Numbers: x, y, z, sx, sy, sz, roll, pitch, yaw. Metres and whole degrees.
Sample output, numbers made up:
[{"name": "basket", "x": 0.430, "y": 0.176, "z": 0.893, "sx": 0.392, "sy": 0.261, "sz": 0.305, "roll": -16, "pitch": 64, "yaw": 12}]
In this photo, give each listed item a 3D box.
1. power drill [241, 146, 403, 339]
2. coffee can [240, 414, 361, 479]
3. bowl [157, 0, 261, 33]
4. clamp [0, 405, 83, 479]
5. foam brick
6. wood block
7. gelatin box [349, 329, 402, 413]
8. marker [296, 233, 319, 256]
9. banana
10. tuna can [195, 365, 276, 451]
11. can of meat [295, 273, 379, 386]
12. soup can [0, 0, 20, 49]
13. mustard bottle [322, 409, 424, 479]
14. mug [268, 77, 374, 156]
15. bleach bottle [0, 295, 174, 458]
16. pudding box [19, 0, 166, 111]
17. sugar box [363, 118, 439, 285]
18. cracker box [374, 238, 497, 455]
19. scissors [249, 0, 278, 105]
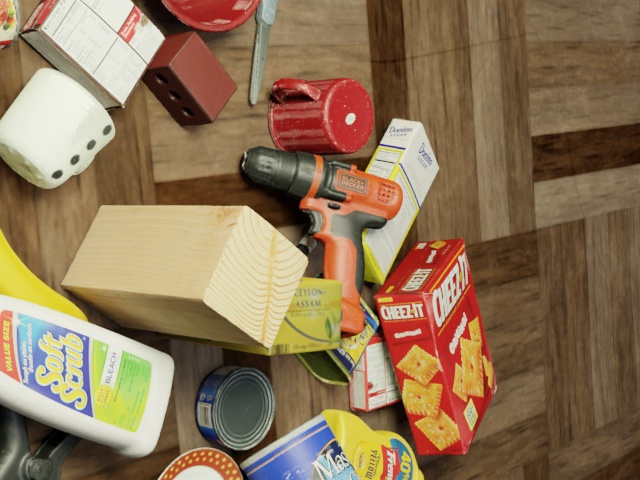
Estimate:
[{"name": "power drill", "x": -0.007, "y": 0.001, "z": 1.126, "sx": 0.184, "sy": 0.057, "sz": 0.187, "roll": 14, "pitch": 75, "yaw": -16}, {"name": "coffee can", "x": -0.005, "y": 0.268, "z": 1.112, "sx": 0.102, "sy": 0.103, "sz": 0.140, "roll": -23, "pitch": 77, "yaw": -43}, {"name": "bowl", "x": -0.125, "y": -0.281, "z": 1.042, "sx": 0.161, "sy": 0.055, "sz": 0.162, "roll": -2, "pitch": 93, "yaw": -45}, {"name": "clamp", "x": -0.250, "y": 0.198, "z": 0.948, "sx": 0.120, "sy": 0.039, "sz": 0.171, "roll": 17, "pitch": 77, "yaw": -39}, {"name": "foam brick", "x": -0.130, "y": -0.158, "z": 1.045, "sx": 0.078, "sy": 0.053, "sz": 0.051, "roll": 51, "pitch": 58, "yaw": -33}, {"name": "wood block", "x": -0.124, "y": 0.029, "z": 0.949, "sx": 0.090, "sy": 0.207, "sz": 0.090, "roll": 41, "pitch": 63, "yaw": -39}, {"name": "gelatin box", "x": 0.067, "y": 0.155, "z": 1.273, "sx": 0.073, "sy": 0.030, "sz": 0.089, "roll": -9, "pitch": 99, "yaw": -46}, {"name": "marker", "x": -0.001, "y": -0.012, "z": 1.205, "sx": 0.121, "sy": 0.020, "sz": 0.020, "roll": -51, "pitch": 125, "yaw": -31}, {"name": "banana", "x": -0.267, "y": 0.016, "z": 0.923, "sx": 0.069, "sy": 0.037, "sz": 0.198, "roll": -42, "pitch": 120, "yaw": -34}, {"name": "tuna can", "x": -0.088, "y": 0.174, "z": 1.112, "sx": 0.085, "sy": 0.034, "sz": 0.086, "roll": -2, "pitch": 93, "yaw": -45}, {"name": "can of meat", "x": 0.013, "y": 0.099, "z": 1.196, "sx": 0.102, "sy": 0.058, "sz": 0.083, "roll": 53, "pitch": 55, "yaw": -33}, {"name": "soup can", "x": -0.303, "y": -0.180, "z": 0.857, "sx": 0.102, "sy": 0.069, "sz": 0.068, "roll": -22, "pitch": 107, "yaw": -42}, {"name": "mustard bottle", "x": 0.063, "y": 0.269, "z": 1.252, "sx": 0.191, "sy": 0.058, "sz": 0.096, "roll": 31, "pitch": 65, "yaw": -42}, {"name": "mug", "x": -0.003, "y": -0.139, "z": 1.153, "sx": 0.117, "sy": 0.082, "sz": 0.093, "roll": 40, "pitch": 64, "yaw": -39}, {"name": "bleach bottle", "x": -0.243, "y": 0.107, "z": 0.897, "sx": 0.250, "sy": 0.068, "sz": 0.102, "roll": 26, "pitch": 69, "yaw": -40}, {"name": "pudding box", "x": -0.206, "y": -0.188, "z": 0.977, "sx": 0.113, "sy": 0.039, "sz": 0.090, "roll": 44, "pitch": 63, "yaw": -35}, {"name": "sugar box", "x": 0.079, "y": -0.047, "z": 1.255, "sx": 0.176, "sy": 0.048, "sz": 0.093, "roll": -64, "pitch": 148, "yaw": -26}, {"name": "cracker box", "x": 0.147, "y": 0.126, "z": 1.291, "sx": 0.164, "sy": 0.072, "sz": 0.214, "roll": -46, "pitch": 125, "yaw": -57}, {"name": "scissors", "x": -0.069, "y": -0.254, "z": 1.129, "sx": 0.096, "sy": 0.016, "sz": 0.201, "roll": 33, "pitch": 69, "yaw": -39}]
